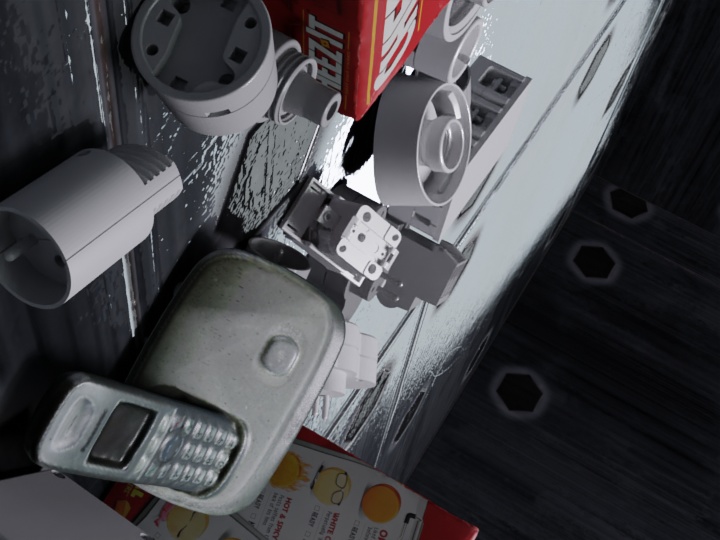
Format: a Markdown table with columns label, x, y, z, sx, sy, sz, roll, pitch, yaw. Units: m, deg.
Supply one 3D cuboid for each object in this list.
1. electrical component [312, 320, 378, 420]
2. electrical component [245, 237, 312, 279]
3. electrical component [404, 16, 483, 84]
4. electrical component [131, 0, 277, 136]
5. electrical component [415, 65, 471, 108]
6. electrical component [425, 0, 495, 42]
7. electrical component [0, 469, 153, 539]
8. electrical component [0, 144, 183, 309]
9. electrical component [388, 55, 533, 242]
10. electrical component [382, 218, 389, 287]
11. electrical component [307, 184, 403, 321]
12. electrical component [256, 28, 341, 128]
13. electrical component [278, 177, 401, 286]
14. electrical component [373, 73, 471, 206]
| label | x | y | z | sx | sy | sz | roll | pitch | yaw |
| --- | --- | --- | --- | --- | --- | --- | --- | --- | --- |
| electrical component | -0.028 | 0.078 | 0.835 | 0.138 | 0.052 | 0.073 | 38 | 53 | -62 |
| electrical component | -0.066 | 0.024 | 0.693 | 0.081 | 0.043 | 0.043 | -65 | 167 | 18 |
| electrical component | 0.054 | -0.163 | 0.755 | 0.055 | 0.047 | 0.055 | -57 | 167 | -20 |
| electrical component | -0.061 | -0.086 | 0.440 | 0.055 | 0.055 | 0.047 | -59 | 172 | -10 |
| electrical component | 0.068 | -0.142 | 0.871 | 0.043 | 0.043 | 0.081 | -59 | 168 | -9 |
| electrical component | 0.062 | -0.196 | 0.678 | 0.108 | 0.060 | 0.108 | -57 | 167 | -20 |
| electrical component | -0.156 | 0.141 | 0.508 | 0.057 | 0.078 | 0.113 | -59 | 168 | 2 |
| electrical component | -0.105 | -0.024 | 0.423 | 0.081 | 0.043 | 0.043 | -48 | 162 | -48 |
| electrical component | 0.086 | -0.113 | 0.966 | 0.150 | 0.062 | 0.089 | -52 | 165 | -36 |
| electrical component | 0.004 | -0.017 | 0.902 | 0.044 | 0.044 | 0.065 | -51 | 159 | -41 |
| electrical component | 0.000 | 0.000 | 0.839 | 0.052 | 0.074 | 0.138 | -53 | 165 | -35 |
| electrical component | -0.039 | -0.088 | 0.502 | 0.043 | 0.062 | 0.043 | -57 | 168 | -19 |
| electrical component | -0.010 | -0.023 | 0.737 | 0.081 | 0.064 | 0.042 | 37 | 80 | -36 |
| electrical component | 0.040 | -0.094 | 0.793 | 0.099 | 0.064 | 0.099 | -26 | 120 | -56 |
